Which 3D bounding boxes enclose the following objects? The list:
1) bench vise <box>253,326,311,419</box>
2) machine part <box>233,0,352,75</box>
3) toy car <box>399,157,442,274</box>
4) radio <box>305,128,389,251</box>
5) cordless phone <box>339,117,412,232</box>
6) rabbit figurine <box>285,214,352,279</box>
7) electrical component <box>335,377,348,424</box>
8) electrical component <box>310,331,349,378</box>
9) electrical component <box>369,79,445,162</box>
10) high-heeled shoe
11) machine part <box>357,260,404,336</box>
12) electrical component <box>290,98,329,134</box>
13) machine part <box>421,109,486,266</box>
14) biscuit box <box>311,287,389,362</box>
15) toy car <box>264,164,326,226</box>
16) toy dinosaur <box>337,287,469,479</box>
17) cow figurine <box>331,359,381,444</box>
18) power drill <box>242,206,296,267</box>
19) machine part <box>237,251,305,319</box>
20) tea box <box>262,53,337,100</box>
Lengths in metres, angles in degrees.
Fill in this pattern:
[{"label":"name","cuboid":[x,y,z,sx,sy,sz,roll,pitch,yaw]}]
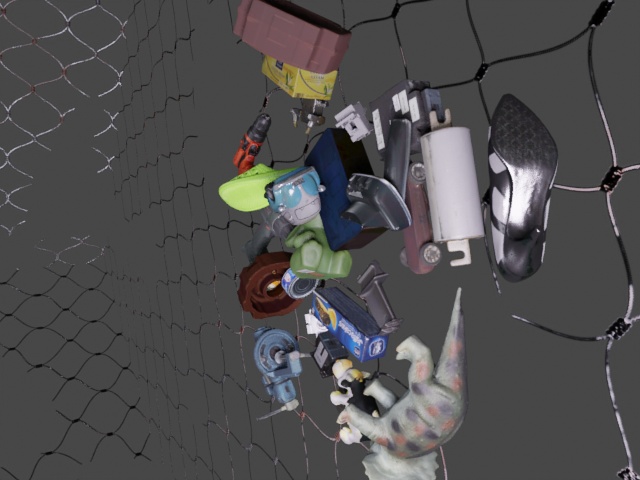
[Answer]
[{"label":"bench vise","cuboid":[-0.093,0.312,1.312,0.240,0.129,0.223,-34,65,62]},{"label":"machine part","cuboid":[-0.051,-0.398,1.041,0.201,0.201,0.087,-59,-6,-62]},{"label":"toy car","cuboid":[0.164,-0.043,0.915,0.089,0.053,0.202,156,107,-75]},{"label":"radio","cuboid":[0.049,-0.098,1.077,0.131,0.073,0.229,-45,55,52]},{"label":"cordless phone","cuboid":[0.101,-0.113,0.905,0.147,0.089,0.184,-151,67,-68]},{"label":"rabbit figurine","cuboid":[-0.002,-0.004,1.163,0.159,0.121,0.170,155,126,-63]},{"label":"electrical component","cuboid":[0.052,0.349,1.176,0.094,0.021,0.063,63,142,31]},{"label":"electrical component","cuboid":[0.027,0.237,1.178,0.075,0.048,0.119,59,141,34]},{"label":"electrical component","cuboid":[0.150,-0.204,0.913,0.134,0.058,0.115,-15,83,57]},{"label":"high-heeled shoe","cuboid":[0.271,-0.068,0.755,0.145,0.086,0.249,83,-172,-66]},{"label":"machine part","cuboid":[0.113,0.113,1.033,0.084,0.039,0.139,-47,53,43]},{"label":"electrical component","cuboid":[-0.024,-0.281,1.192,0.102,0.045,0.078,41,129,48]},{"label":"machine part","cuboid":[0.204,-0.082,0.825,0.079,0.079,0.243,-15,81,58]},{"label":"biscuit box","cuboid":[0.057,0.168,1.105,0.203,0.063,0.059,36,125,51]},{"label":"toy car","cuboid":[-0.050,-0.079,1.080,0.103,0.109,0.161,62,163,2]},{"label":"toy dinosaur","cuboid":[0.170,0.281,0.896,0.192,0.131,0.404,42,122,14]},{"label":"cow figurine","cuboid":[0.076,0.322,1.090,0.098,0.068,0.167,-24,77,51]},{"label":"power drill","cuboid":[-0.127,-0.007,1.362,0.232,0.086,0.207,61,145,36]},{"label":"machine part","cuboid":[-0.111,0.106,1.268,0.056,0.179,0.179,50,134,45]},{"label":"tea box","cuboid":[-0.049,-0.367,1.172,0.170,0.098,0.068,46,132,44]}]
